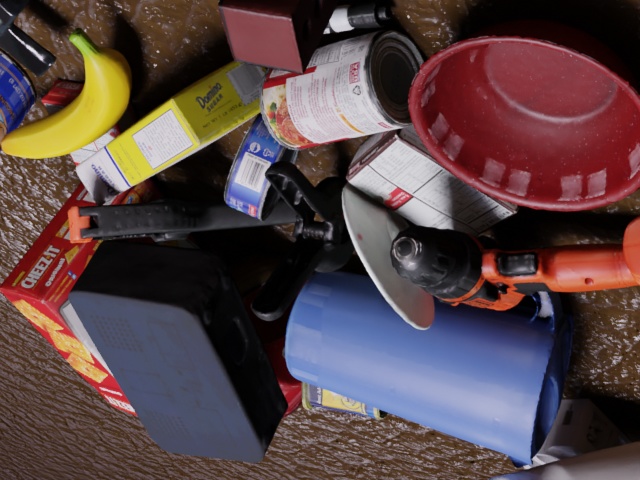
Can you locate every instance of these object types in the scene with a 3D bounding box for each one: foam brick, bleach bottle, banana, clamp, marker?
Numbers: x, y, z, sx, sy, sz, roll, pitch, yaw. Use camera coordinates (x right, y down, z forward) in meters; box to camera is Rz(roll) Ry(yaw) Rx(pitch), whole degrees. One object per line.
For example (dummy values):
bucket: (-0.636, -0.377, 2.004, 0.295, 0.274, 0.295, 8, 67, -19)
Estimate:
foam brick: (-0.024, -0.155, 0.688, 0.051, 0.078, 0.053, 12, 149, 18)
bleach bottle: (0.239, 0.227, 0.965, 0.250, 0.068, 0.103, -2, 143, -25)
banana: (-0.201, -0.109, 0.877, 0.069, 0.037, 0.198, 33, 142, -17)
clamp: (-0.006, 0.001, 0.849, 0.039, 0.120, 0.171, 19, -172, 26)
clamp: (-0.133, -0.017, 0.924, 0.209, 0.036, 0.165, -5, 179, -42)
marker: (-0.004, -0.151, 0.737, 0.121, 0.020, 0.020, 1, 142, 35)

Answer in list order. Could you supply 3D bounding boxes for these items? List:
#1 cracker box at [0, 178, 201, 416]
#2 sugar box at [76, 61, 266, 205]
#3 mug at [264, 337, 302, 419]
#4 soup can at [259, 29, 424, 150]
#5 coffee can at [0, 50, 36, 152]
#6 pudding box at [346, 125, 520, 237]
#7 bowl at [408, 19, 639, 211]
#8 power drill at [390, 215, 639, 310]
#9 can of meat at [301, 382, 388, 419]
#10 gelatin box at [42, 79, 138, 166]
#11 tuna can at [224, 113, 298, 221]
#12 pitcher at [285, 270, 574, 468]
cracker box: (-0.191, 0.052, 1.047, 0.072, 0.164, 0.213, 13, 148, 34)
sugar box: (-0.117, -0.085, 0.845, 0.177, 0.093, 0.048, -18, 105, 50)
mug: (-0.034, 0.138, 1.158, 0.117, 0.093, 0.082, 2, 152, -21)
soup can: (0.016, -0.104, 0.747, 0.102, 0.068, 0.068, -7, 137, 42)
coffee can: (-0.330, -0.098, 0.940, 0.103, 0.140, 0.103, 18, 149, 11)
pudding box: (0.088, -0.047, 0.814, 0.113, 0.039, 0.090, 30, 151, -13)
bowl: (0.142, -0.089, 0.689, 0.162, 0.055, 0.162, 19, 150, 11)
power drill: (0.163, 0.014, 0.763, 0.188, 0.057, 0.184, -4, 170, 31)
can of meat: (0.030, 0.126, 1.078, 0.084, 0.057, 0.102, 7, 109, 25)
gelatin box: (-0.196, -0.099, 0.949, 0.073, 0.030, 0.089, 11, 144, 22)
tuna can: (-0.043, -0.060, 0.842, 0.034, 0.086, 0.086, 24, 150, 5)
pitcher: (0.097, 0.093, 0.950, 0.243, 0.149, 0.145, 14, 162, 21)
